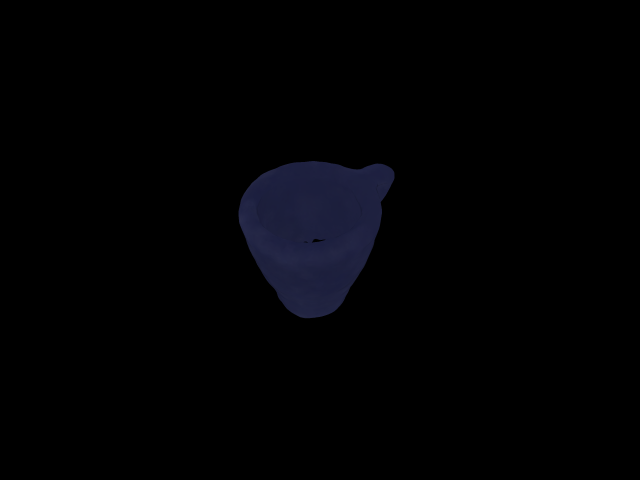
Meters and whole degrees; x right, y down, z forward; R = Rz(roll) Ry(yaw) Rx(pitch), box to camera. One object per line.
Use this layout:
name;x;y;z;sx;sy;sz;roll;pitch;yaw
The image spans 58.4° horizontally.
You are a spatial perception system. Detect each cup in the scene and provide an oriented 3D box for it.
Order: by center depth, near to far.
cup;0.004;0.001;0.400;0.118;0.095;0.091;-32;54;-27
